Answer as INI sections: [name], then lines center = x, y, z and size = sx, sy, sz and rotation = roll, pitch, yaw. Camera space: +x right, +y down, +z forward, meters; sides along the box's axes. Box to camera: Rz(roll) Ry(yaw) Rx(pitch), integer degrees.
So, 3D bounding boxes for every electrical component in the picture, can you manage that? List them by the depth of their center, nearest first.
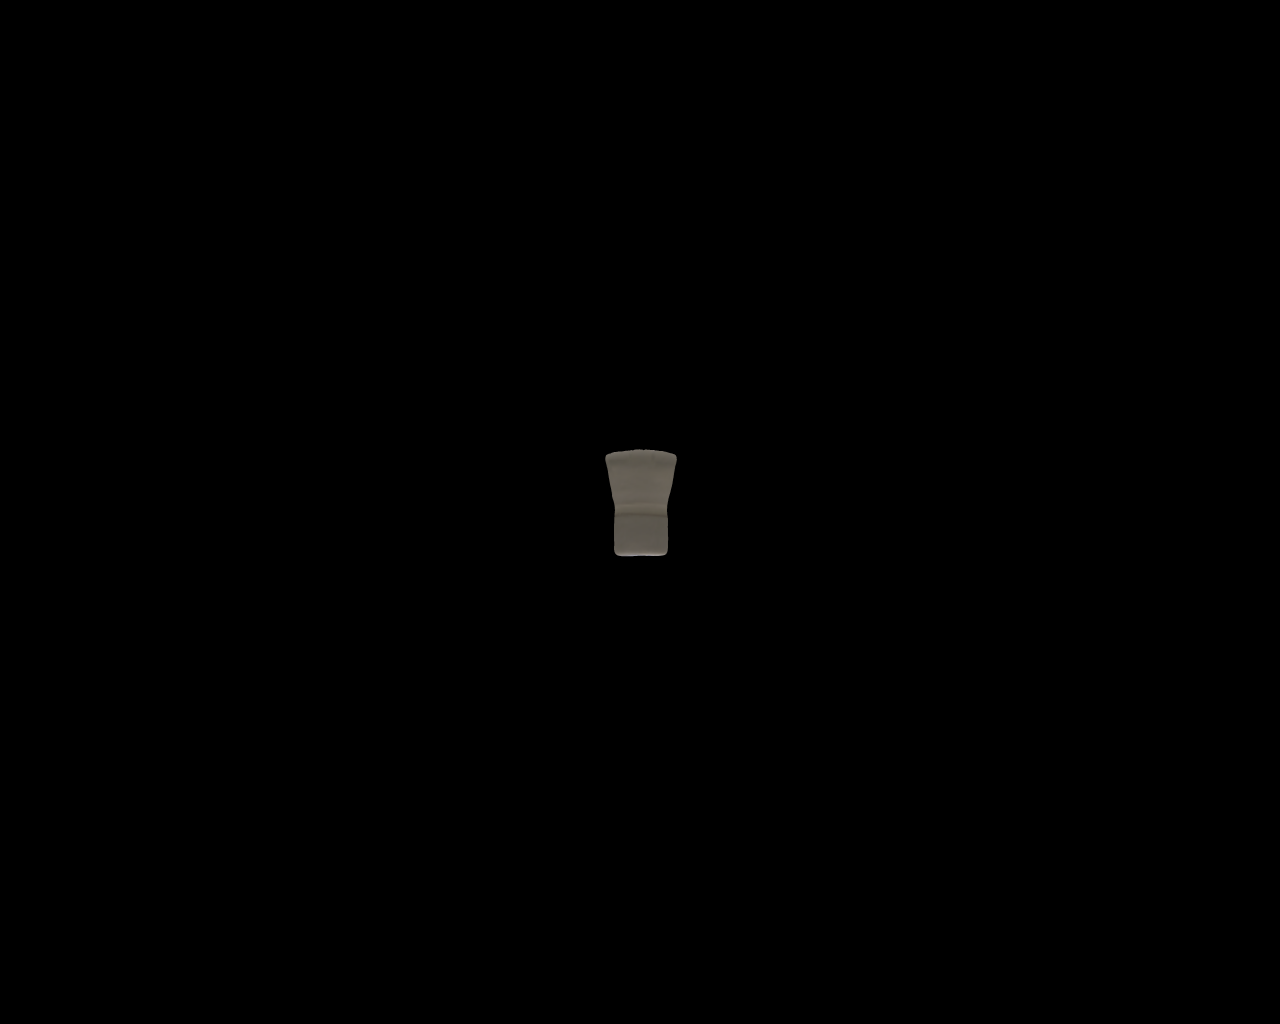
[electrical component]
center = 0.001, -0.003, 0.650
size = 0.044, 0.065, 0.044
rotation = 0, -4, 0
